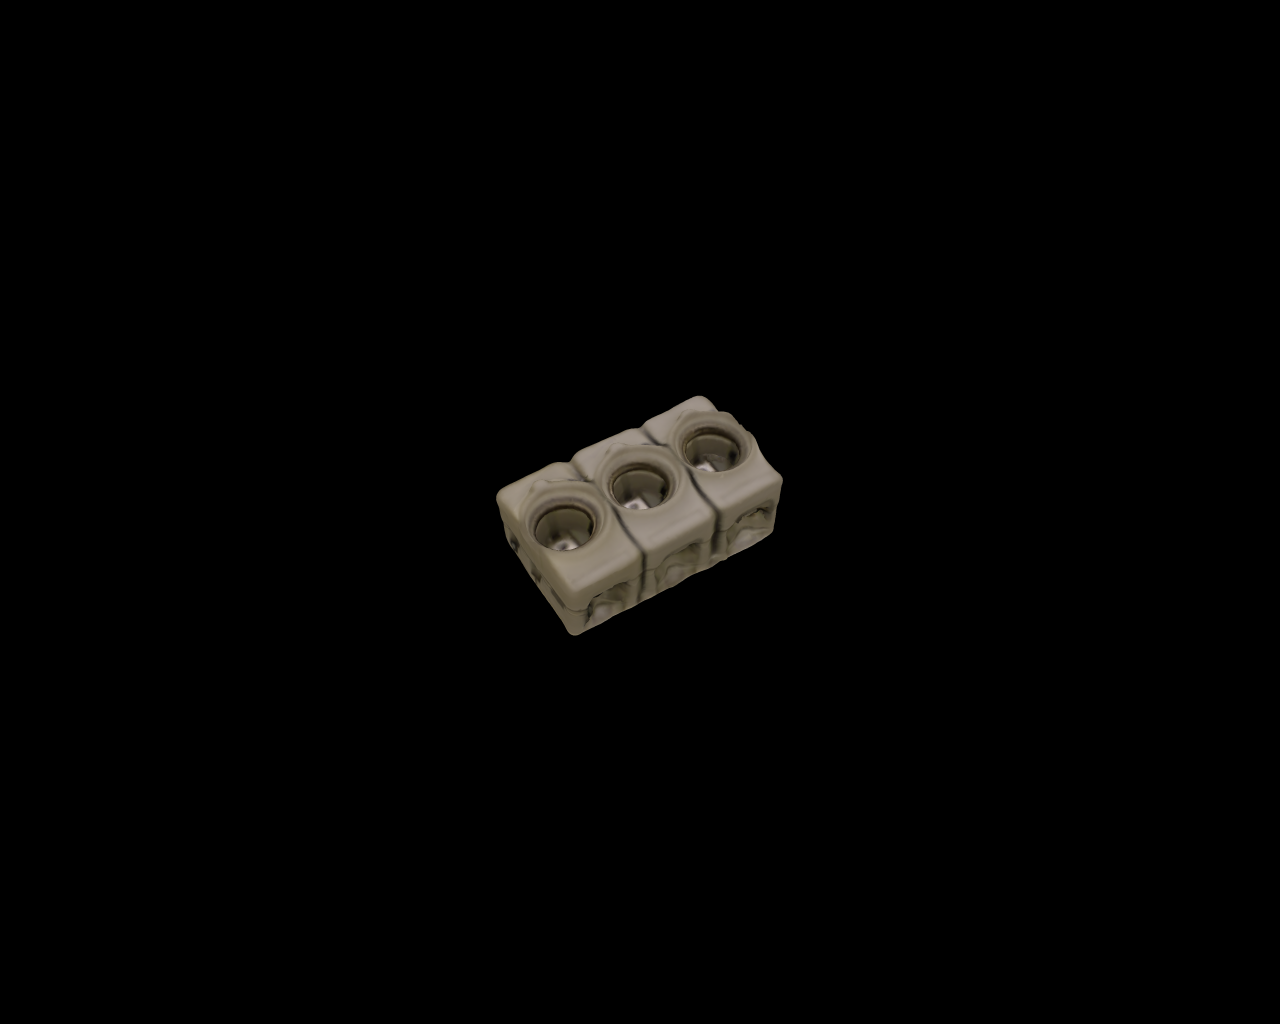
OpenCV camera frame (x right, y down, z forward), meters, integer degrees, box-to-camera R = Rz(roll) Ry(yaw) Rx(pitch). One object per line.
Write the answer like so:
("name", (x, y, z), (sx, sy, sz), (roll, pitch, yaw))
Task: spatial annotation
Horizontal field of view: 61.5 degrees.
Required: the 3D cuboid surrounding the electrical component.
("electrical component", (0.001, -0.003, 0.650), (0.150, 0.089, 0.061), (-27, -33, -19))
